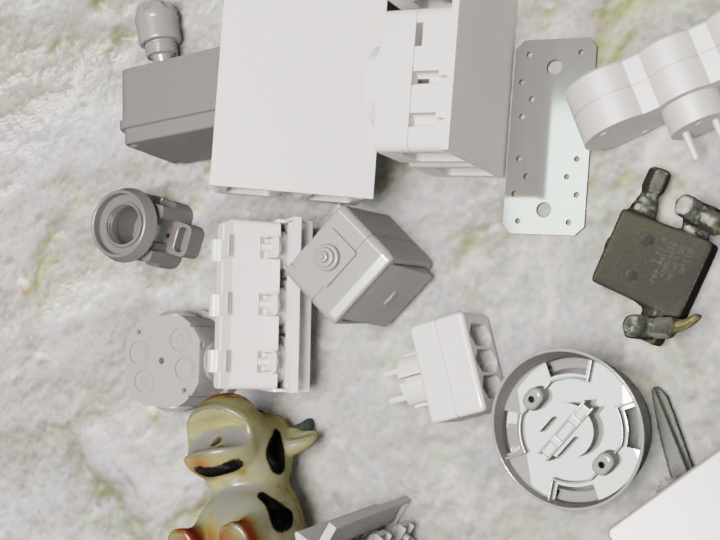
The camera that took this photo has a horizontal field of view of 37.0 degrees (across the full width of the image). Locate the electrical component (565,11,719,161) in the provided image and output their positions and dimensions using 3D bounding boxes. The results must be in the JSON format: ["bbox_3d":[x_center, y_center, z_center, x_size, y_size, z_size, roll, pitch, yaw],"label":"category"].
[{"bbox_3d":[0.203,-0.104,0.661,0.138,0.052,0.073,-24,75,22],"label":"electrical component"}]

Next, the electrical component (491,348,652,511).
[{"bbox_3d":[0.132,0.099,0.670,0.099,0.064,0.099,-3,84,26],"label":"electrical component"}]

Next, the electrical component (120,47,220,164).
[{"bbox_3d":[-0.115,-0.121,0.806,0.113,0.078,0.057,-7,79,26],"label":"electrical component"}]

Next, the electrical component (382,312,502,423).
[{"bbox_3d":[0.050,0.071,0.723,0.077,0.047,0.065,-18,76,25],"label":"electrical component"}]

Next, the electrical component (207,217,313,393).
[{"bbox_3d":[-0.072,0.026,0.771,0.079,0.063,0.121,169,103,-66],"label":"electrical component"}]

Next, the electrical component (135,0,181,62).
[{"bbox_3d":[-0.159,-0.181,0.858,0.035,0.035,0.061,-13,82,25],"label":"electrical component"}]

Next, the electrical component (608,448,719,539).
[{"bbox_3d":[0.206,0.161,0.617,0.100,0.048,0.099,-38,69,8],"label":"electrical component"}]

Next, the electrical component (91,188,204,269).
[{"bbox_3d":[-0.171,-0.033,0.836,0.078,0.057,0.058,18,93,27],"label":"electrical component"}]

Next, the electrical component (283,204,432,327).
[{"bbox_3d":[0.000,0.000,0.727,0.061,0.096,0.061,47,105,18],"label":"electrical component"}]

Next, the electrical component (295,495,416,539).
[{"bbox_3d":[0.000,0.195,0.694,0.063,0.121,0.078,33,100,22],"label":"electrical component"}]

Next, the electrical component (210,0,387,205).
[{"bbox_3d":[-0.041,-0.142,0.723,0.105,0.060,0.186,5,88,-8],"label":"electrical component"}]

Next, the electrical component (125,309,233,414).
[{"bbox_3d":[-0.135,0.069,0.812,0.080,0.051,0.080,-3,84,26],"label":"electrical component"}]

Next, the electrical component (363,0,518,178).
[{"bbox_3d":[0.057,-0.161,0.709,0.060,0.105,0.186,3,86,27],"label":"electrical component"}]
